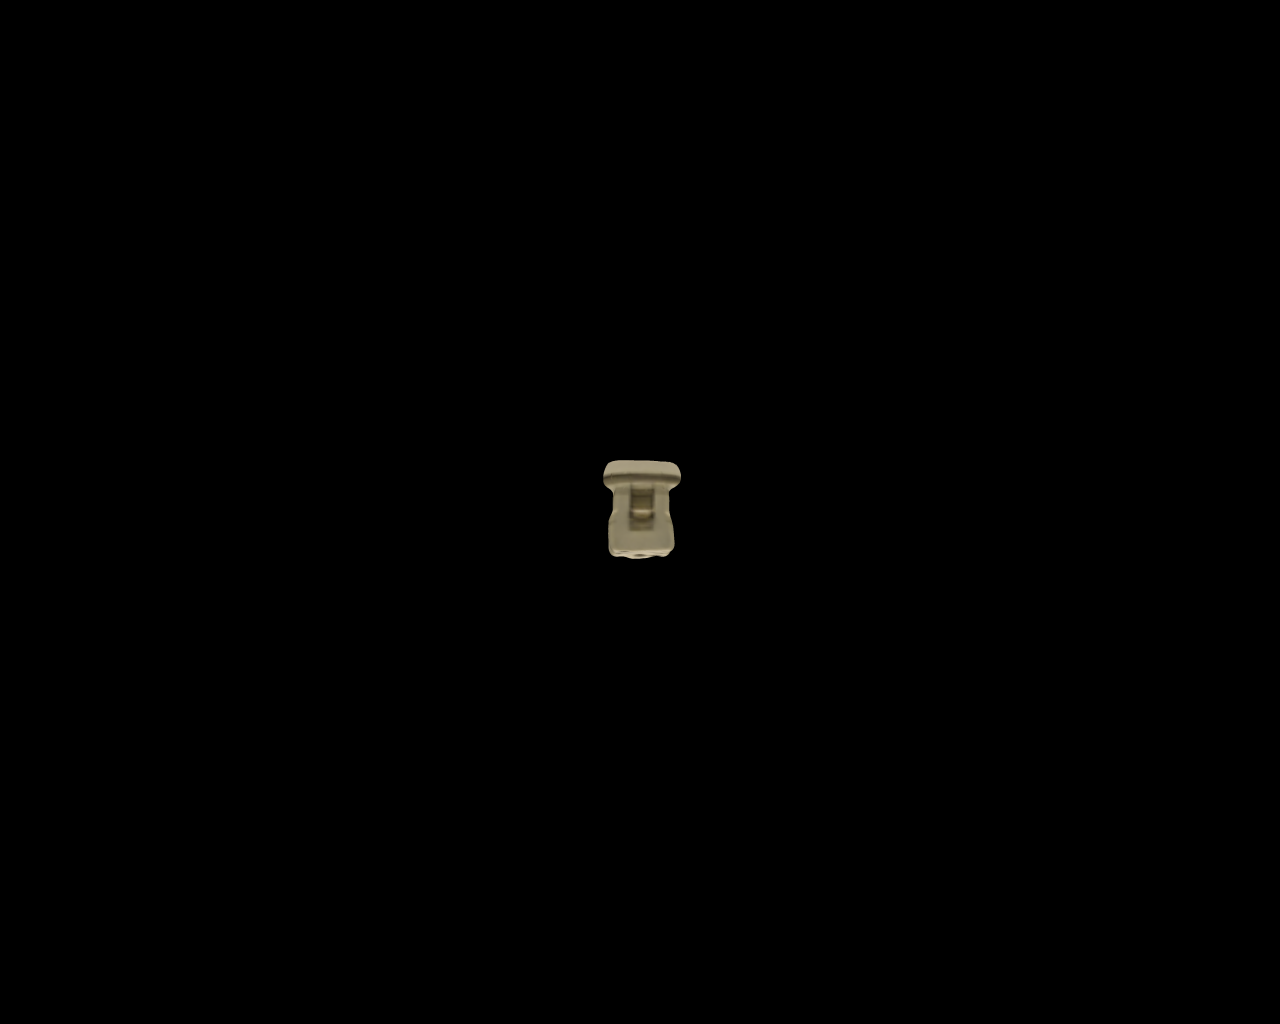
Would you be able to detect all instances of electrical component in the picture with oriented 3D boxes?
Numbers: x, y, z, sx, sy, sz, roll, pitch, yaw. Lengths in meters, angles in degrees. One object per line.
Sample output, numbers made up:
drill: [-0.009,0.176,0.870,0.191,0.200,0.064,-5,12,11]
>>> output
electrical component: [0.001,-0.003,0.650,0.048,0.055,0.066,0,-7,-4]
